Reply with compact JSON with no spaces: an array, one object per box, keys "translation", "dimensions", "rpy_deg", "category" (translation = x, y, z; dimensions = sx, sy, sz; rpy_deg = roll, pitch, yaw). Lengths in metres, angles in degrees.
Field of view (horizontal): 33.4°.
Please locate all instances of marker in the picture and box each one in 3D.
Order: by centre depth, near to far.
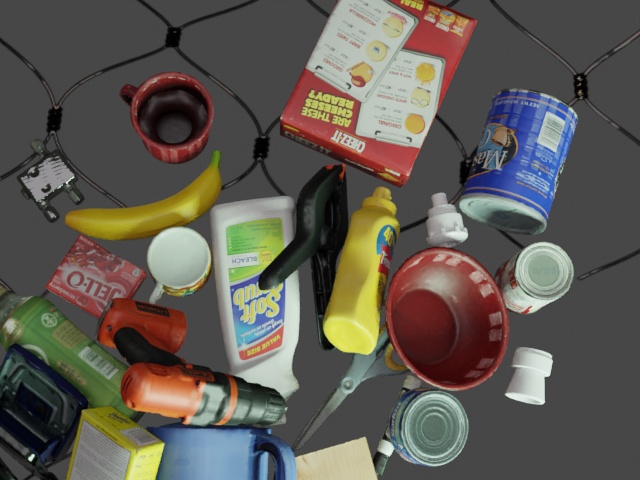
[{"translation":[0.084,0.211,1.203],"dimensions":[0.020,0.020,0.121],"rpy_deg":[24,77,1],"category":"marker"}]

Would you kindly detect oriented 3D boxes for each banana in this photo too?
[{"translation":[-0.192,-0.036,1.232],"dimensions":[0.197,0.037,0.070],"rpy_deg":[-23,60,-10],"category":"banana"}]

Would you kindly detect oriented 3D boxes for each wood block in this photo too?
[{"translation":[0.030,0.325,1.139],"dimensions":[0.090,0.090,0.206],"rpy_deg":[-15,79,-8],"category":"wood block"}]

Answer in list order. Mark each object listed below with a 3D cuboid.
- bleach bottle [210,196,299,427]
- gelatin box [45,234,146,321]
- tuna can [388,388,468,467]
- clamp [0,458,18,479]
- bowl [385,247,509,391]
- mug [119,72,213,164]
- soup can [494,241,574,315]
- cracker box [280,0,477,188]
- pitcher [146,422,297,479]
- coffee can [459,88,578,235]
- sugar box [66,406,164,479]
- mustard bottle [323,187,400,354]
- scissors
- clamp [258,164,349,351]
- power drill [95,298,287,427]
[{"translation":[-0.062,0.082,1.201],"dimensions":[0.102,0.068,0.251],"rpy_deg":[-8,80,-5],"category":"bleach bottle"},{"translation":[-0.253,0.047,1.209],"dimensions":[0.089,0.030,0.073],"rpy_deg":[30,77,3],"category":"gelatin box"},{"translation":[0.121,0.208,1.187],"dimensions":[0.086,0.034,0.086],"rpy_deg":[2,85,-20],"category":"tuna can"},{"translation":[-0.328,0.269,1.119],"dimensions":[0.039,0.172,0.120],"rpy_deg":[-32,126,-14],"category":"clamp"},{"translation":[0.132,0.092,1.200],"dimensions":[0.161,0.055,0.162],"rpy_deg":[8,72,-25],"category":"bowl"},{"translation":[-0.179,-0.142,1.230],"dimensions":[0.117,0.081,0.093],"rpy_deg":[27,77,2],"category":"mug"},{"translation":[0.241,0.044,1.210],"dimensions":[0.068,0.102,0.068],"rpy_deg":[1,78,-4],"category":"soup can"},{"translation":[0.068,-0.192,1.266],"dimensions":[0.164,0.072,0.213],"rpy_deg":[24,78,2],"category":"cracker box"},{"translation":[-0.109,0.310,1.108],"dimensions":[0.144,0.149,0.243],"rpy_deg":[3,80,-15],"category":"pitcher"},{"translation":[0.230,-0.090,1.238],"dimensions":[0.103,0.103,0.140],"rpy_deg":[20,77,0],"category":"coffee can"},{"translation":[-0.223,0.272,1.103],"dimensions":[0.093,0.048,0.176],"rpy_deg":[25,107,37],"category":"sugar box"},{"translation":[0.052,0.025,1.200],"dimensions":[0.058,0.096,0.191],"rpy_deg":[5,62,18],"category":"mustard bottle"},{"translation":[0.052,0.166,1.213],"dimensions":[0.096,0.016,0.201],"rpy_deg":[25,77,2],"category":"scissors"},{"translation":[-0.008,0.001,1.192],"dimensions":[0.036,0.164,0.210],"rpy_deg":[-2,66,28],"category":"clamp"},{"translation":[-0.144,0.130,1.119],"dimensions":[0.184,0.188,0.057],"rpy_deg":[17,101,-36],"category":"power drill"}]
